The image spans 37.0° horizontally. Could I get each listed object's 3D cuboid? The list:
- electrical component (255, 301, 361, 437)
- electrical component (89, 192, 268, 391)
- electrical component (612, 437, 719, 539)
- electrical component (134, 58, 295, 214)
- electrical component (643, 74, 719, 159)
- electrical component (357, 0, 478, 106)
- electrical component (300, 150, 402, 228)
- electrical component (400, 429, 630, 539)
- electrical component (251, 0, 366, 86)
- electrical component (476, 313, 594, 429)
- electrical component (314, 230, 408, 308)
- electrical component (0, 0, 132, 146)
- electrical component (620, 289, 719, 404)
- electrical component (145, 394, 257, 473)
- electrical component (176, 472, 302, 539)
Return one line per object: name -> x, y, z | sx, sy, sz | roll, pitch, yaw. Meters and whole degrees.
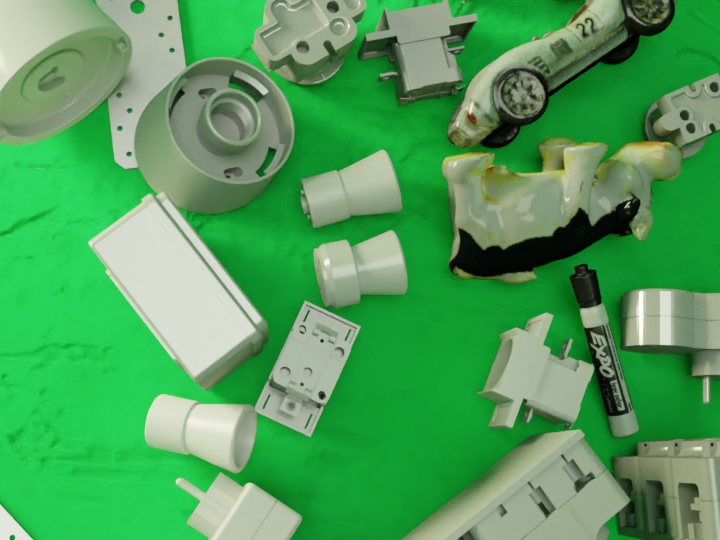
electrical component -> -0.033, 0.063, 0.700 | 0.042, 0.064, 0.081 | 25, 77, -3
electrical component -> -0.111, 0.017, 0.676 | 0.056, 0.108, 0.108 | -38, 86, -10
electrical component -> 0.227, 0.137, 0.674 | 0.089, 0.150, 0.061 | -2, 81, -8
electrical component -> -0.097, -0.092, 0.729 | 0.099, 0.064, 0.099 | 8, 72, -25
electrical component -> 0.233, -0.107, 0.769 | 0.066, 0.055, 0.048 | -24, 84, -11
electrical component -> 0.043, -0.152, 0.761 | 0.081, 0.042, 0.063 | -13, 85, -9
electrical component -> -0.008, -0.053, 0.737 | 0.065, 0.044, 0.044 | -16, 82, -5
electrical component -> 0.069, 0.181, 0.669 | 0.186, 0.105, 0.060 | -36, 86, -12
electrical component -> -0.036, -0.162, 0.744 | 0.078, 0.057, 0.058 | -33, 85, -12
electrical component -> 0.120, 0.074, 0.728 | 0.064, 0.042, 0.081 | 24, 78, -4
electrical component -> 0.000, 0.000, 0.725 | 0.055, 0.045, 0.045 | -11, 81, -9
electrical component -> -0.210, -0.139, 0.696 | 0.108, 0.108, 0.060 | -38, 80, -12
electrical component -> 0.248, 0.056, 0.742 | 0.138, 0.052, 0.073 | 4, 79, -6
electrical component -> -0.104, 0.102, 0.690 | 0.065, 0.044, 0.044 | 10, 78, 14
electrical component -> -0.082, 0.151, 0.667 | 0.076, 0.083, 0.047 | 34, 77, 0
